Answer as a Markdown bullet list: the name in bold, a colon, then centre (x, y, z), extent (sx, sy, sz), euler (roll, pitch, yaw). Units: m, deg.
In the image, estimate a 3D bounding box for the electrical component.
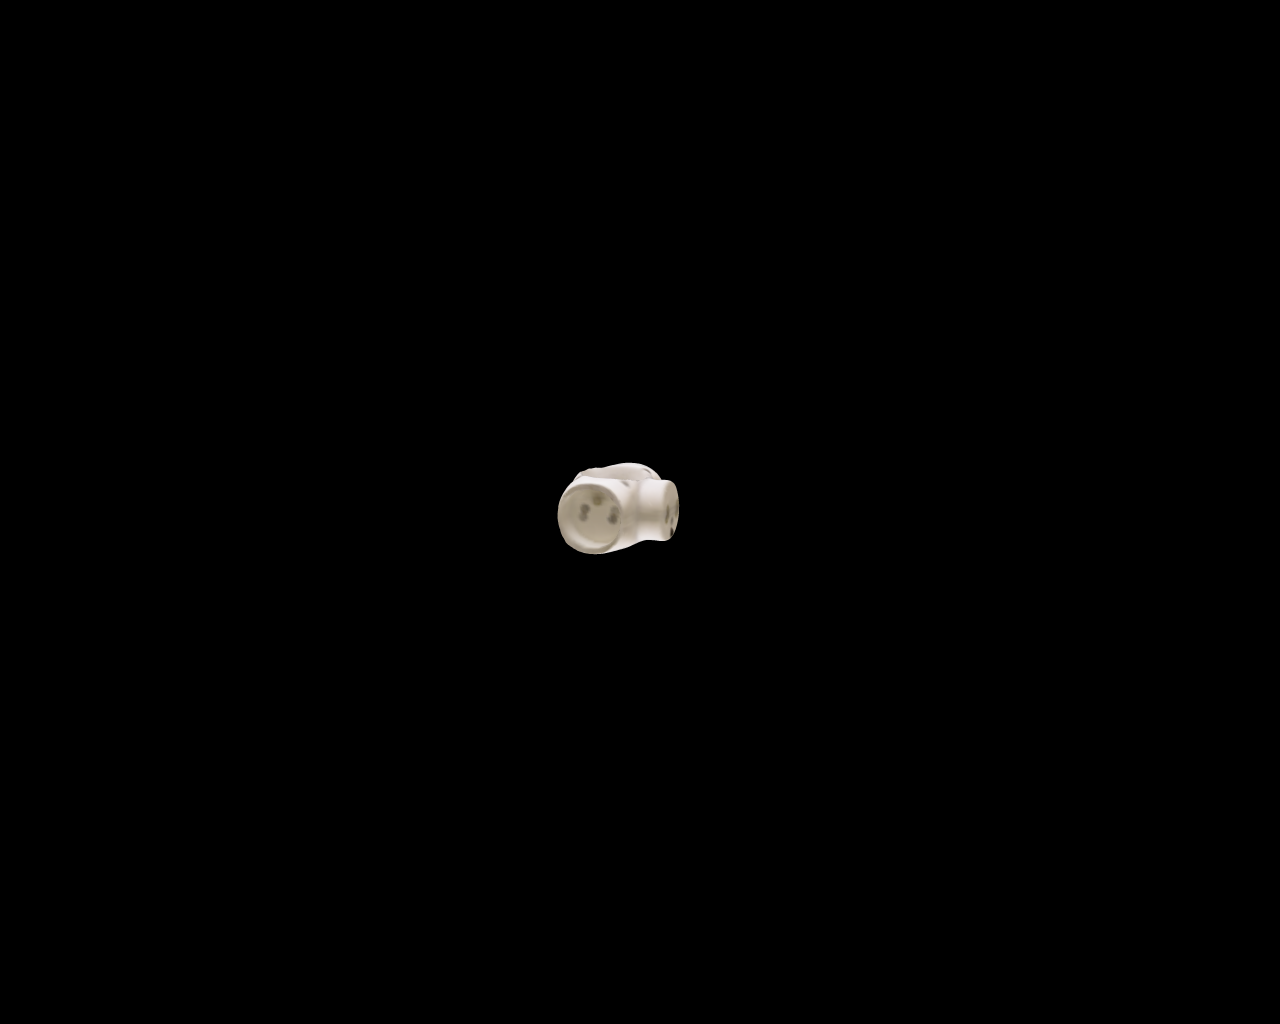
- **electrical component**: centre (0.001, -0.003, 0.650), extent (0.079, 0.044, 0.077), euler (4, 13, 19)
